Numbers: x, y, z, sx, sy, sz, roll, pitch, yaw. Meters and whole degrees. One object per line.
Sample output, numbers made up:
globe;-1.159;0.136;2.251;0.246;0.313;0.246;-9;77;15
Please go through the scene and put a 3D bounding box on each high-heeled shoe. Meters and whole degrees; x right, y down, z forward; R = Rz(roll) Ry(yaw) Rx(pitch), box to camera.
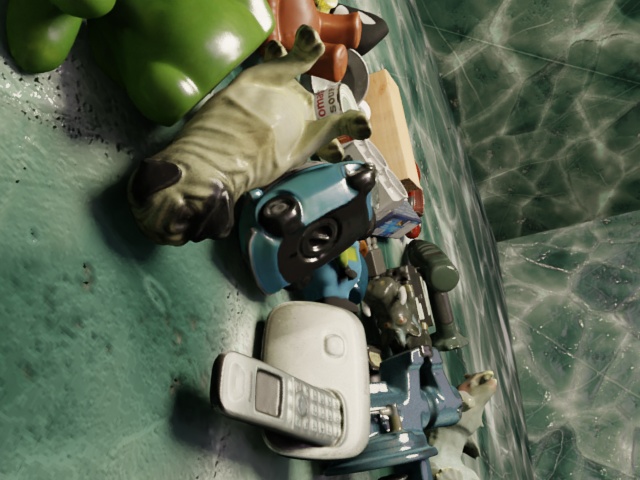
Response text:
high-heeled shoe;0.043;-0.358;0.852;0.249;0.145;0.086;-81;149;-42

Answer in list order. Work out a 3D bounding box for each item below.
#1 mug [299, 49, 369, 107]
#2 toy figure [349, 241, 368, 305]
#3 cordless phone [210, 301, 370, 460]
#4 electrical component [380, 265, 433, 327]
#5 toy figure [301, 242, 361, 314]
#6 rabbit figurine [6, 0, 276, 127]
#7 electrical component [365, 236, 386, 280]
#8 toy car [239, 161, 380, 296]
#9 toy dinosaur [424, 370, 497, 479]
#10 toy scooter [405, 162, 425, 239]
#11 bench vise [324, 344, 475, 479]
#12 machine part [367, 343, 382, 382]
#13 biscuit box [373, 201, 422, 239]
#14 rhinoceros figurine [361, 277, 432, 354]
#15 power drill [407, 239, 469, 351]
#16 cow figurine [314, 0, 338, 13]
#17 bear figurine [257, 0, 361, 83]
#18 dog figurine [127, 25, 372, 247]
mug;0.009;-0.224;0.727;0.107;0.081;0.109;-159;-111;-68
toy figure;0.033;0.019;0.712;0.154;0.058;0.064;-86;159;-49
cordless phone;-0.032;0.108;0.469;0.184;0.089;0.146;42;39;-47
electrical component;0.145;0.102;0.925;0.134;0.058;0.115;14;61;-65
toy figure;0.002;-0.003;0.619;0.089;0.082;0.180;32;50;-62
rabbit figurine;-0.143;-0.163;0.374;0.170;0.121;0.159;47;38;-17
electrical component;0.088;0.037;0.875;0.063;0.021;0.094;-5;80;-68
toy car;-0.021;-0.030;0.535;0.103;0.162;0.109;41;-24;34
toy dinosaur;0.169;0.381;0.723;0.192;0.131;0.404;176;-84;-78
toy scooter;0.165;-0.086;1.071;0.135;0.075;0.183;-29;108;-68
bench vise;0.093;0.242;0.581;0.223;0.129;0.240;11;60;-43
machine part;0.078;0.208;0.727;0.084;0.039;0.139;38;40;-68
biscuit box;0.114;-0.044;0.917;0.063;0.059;0.202;58;18;15
rhinoceros figurine;0.113;0.124;0.797;0.112;0.073;0.190;-86;154;-52
power drill;0.230;0.105;1.065;0.232;0.086;0.207;-117;-160;-84
cow figurine;-0.026;-0.320;0.757;0.068;0.098;0.167;23;54;-21
bear figurine;-0.021;-0.289;0.582;0.195;0.132;0.120;93;13;-45
dog figurine;-0.078;-0.073;0.450;0.121;0.190;0.172;54;-15;-4
